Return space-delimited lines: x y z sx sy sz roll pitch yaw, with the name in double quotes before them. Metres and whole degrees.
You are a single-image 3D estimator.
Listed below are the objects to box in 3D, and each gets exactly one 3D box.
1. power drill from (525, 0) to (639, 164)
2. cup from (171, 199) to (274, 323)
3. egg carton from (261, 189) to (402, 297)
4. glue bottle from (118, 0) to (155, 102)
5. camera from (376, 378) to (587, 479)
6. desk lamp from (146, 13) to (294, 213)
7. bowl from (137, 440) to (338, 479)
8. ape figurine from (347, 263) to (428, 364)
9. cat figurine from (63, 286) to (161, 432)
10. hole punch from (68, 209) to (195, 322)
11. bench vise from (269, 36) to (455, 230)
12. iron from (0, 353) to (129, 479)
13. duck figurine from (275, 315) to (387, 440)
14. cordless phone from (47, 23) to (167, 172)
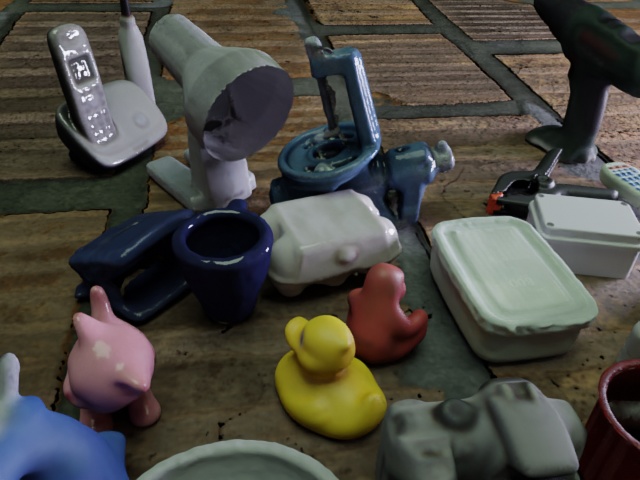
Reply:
"power drill" 0.372 -0.229 0.826 0.076 0.208 0.228 -16 41 -23
"cup" -0.088 0.023 0.554 0.091 0.095 0.117 4 37 2
"egg carton" 0.006 0.002 0.609 0.150 0.069 0.107 -13 40 -20
"glue bottle" -0.291 -0.290 0.892 0.037 0.173 0.078 -16 41 -23
"camera" 0.119 0.167 0.371 0.143 0.101 0.136 -2 37 -7
"desk lamp" -0.131 -0.140 0.669 0.118 0.214 0.202 -28 46 -34
"bowl" -0.050 0.207 0.329 0.167 0.075 0.167 2 37 -1
"ape figurine" 0.057 0.060 0.517 0.077 0.092 0.076 32 46 33
"cat figurine" -0.163 0.089 0.442 0.067 0.118 0.127 -12 39 -18
"hole punch" -0.184 0.011 0.566 0.100 0.091 0.109 23 41 24
"bench vise" 0.045 -0.122 0.652 0.208 0.220 0.121 -10 39 -16
"iron" -0.172 0.190 0.288 0.118 0.141 0.258 -2 37 -7
"duck figurine" 0.009 0.103 0.462 0.104 0.086 0.078 31 45 32
"cordless phone" -0.284 -0.199 0.761 0.094 0.185 0.148 17 39 18
